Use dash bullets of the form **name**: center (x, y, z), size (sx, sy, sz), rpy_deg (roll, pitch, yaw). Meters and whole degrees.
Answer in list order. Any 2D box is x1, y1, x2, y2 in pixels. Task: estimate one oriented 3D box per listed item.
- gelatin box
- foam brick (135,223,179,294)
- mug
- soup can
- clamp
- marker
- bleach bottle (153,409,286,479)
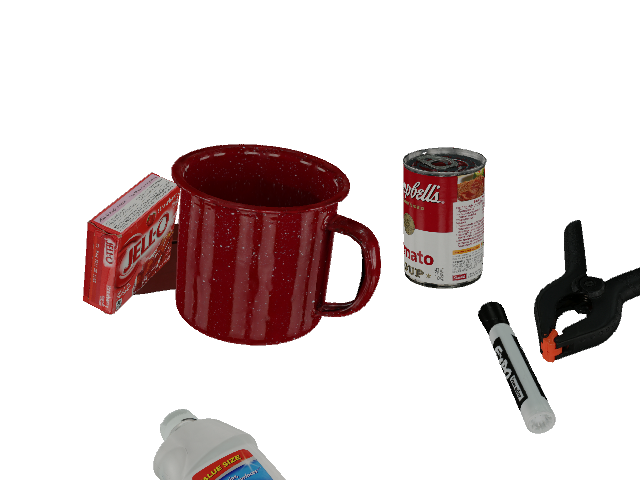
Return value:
- **gelatin box**: center (-0.140, 0.001, 0.795), size (0.030, 0.073, 0.089), rpy_deg (22, 35, 13)
- **foam brick**: center (-0.159, 0.017, 1.070), size (0.078, 0.051, 0.053), rpy_deg (-8, 21, -25)
- **mug**: center (-0.024, 0.005, 0.564), size (0.117, 0.081, 0.093), rpy_deg (15, 25, 17)
- **soup can**: center (0.102, -0.019, 0.888), size (0.068, 0.102, 0.068), rpy_deg (-2, 22, 1)
- **clamp**: center (0.250, 0.045, 1.018), size (0.171, 0.039, 0.120), rpy_deg (-36, 42, -27)
- **marker**: center (0.128, 0.080, 0.711), size (0.020, 0.020, 0.121), rpy_deg (0, 33, -9)
- **bleach bottle**: center (-0.060, 0.203, 0.743), size (0.102, 0.068, 0.251), rpy_deg (-18, 35, -23)
